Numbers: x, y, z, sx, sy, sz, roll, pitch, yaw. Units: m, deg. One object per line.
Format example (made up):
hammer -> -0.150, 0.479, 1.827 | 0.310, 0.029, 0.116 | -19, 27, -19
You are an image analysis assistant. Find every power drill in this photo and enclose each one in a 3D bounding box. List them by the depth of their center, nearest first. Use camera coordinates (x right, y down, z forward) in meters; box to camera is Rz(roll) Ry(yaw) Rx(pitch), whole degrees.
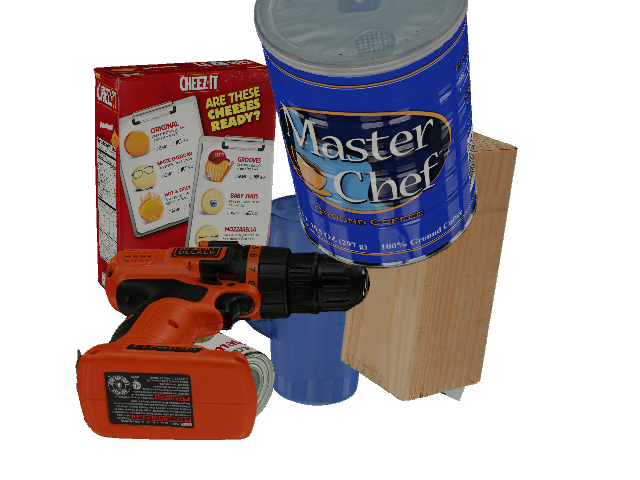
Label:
power drill -> -0.064, 0.056, 0.682 | 0.184, 0.057, 0.187 | -1, 21, 7

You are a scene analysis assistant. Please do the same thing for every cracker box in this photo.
cracker box -> -0.130, -0.060, 1.021 | 0.163, 0.214, 0.072 | -9, 21, -32

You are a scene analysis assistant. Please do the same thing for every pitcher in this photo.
pitcher -> -0.013, 0.071, 1.287 | 0.149, 0.243, 0.144 | 11, 19, 26

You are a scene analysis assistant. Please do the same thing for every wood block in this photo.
wood block -> 0.087, 0.015, 0.881 | 0.090, 0.206, 0.090 | -7, 23, -36

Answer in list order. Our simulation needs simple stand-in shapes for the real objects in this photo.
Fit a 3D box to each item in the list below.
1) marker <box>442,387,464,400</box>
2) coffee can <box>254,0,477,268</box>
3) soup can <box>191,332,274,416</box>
marker -> 0.091, 0.134, 1.109 | 0.121, 0.020, 0.020 | 22, 4, 11
coffee can -> 0.028, -0.069, 0.556 | 0.103, 0.102, 0.140 | 0, -42, 11
soup can -> -0.098, 0.111, 0.918 | 0.102, 0.068, 0.068 | 20, 13, 39
